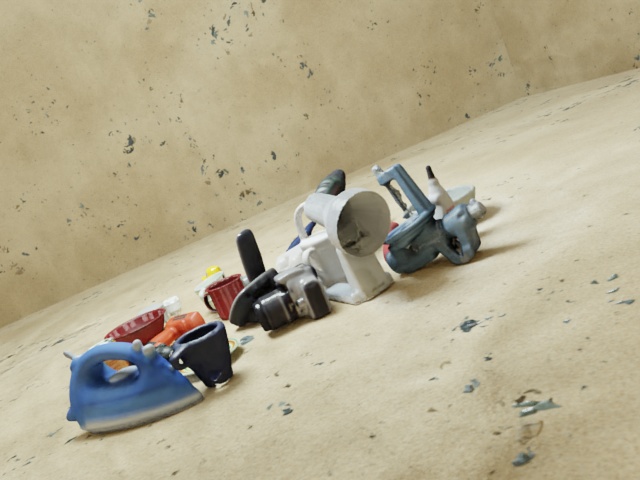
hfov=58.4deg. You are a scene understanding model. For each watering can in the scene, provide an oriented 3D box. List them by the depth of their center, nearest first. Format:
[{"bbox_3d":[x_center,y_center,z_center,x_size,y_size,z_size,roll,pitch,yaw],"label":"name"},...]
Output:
[{"bbox_3d":[0.009,0.005,1.221,0.100,0.194,0.173,-20,11,13],"label":"watering can"}]

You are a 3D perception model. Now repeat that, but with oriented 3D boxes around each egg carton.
[{"bbox_3d":[-0.038,0.050,1.440,0.107,0.069,0.151,-12,15,44],"label":"egg carton"}]

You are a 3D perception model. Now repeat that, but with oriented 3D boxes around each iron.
[{"bbox_3d":[-0.321,0.226,0.956,0.257,0.141,0.119,-18,12,26],"label":"iron"}]

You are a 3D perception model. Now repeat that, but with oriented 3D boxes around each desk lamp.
[{"bbox_3d":[0.052,0.007,1.068,0.118,0.214,0.202,-28,12,-25],"label":"desk lamp"}]

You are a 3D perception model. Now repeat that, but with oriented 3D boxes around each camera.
[{"bbox_3d":[-0.065,0.110,1.112,0.137,0.101,0.143,-25,11,-12],"label":"camera"}]

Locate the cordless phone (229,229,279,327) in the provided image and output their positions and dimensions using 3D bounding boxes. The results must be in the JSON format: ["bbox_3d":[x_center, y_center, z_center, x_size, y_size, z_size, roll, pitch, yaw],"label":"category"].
[{"bbox_3d":[-0.157,0.079,1.227,0.094,0.185,0.148,-17,12,29],"label":"cordless phone"}]

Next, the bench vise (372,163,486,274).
[{"bbox_3d":[0.195,-0.057,1.068,0.207,0.220,0.121,-20,11,15],"label":"bench vise"}]

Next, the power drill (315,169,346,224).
[{"bbox_3d":[0.049,-0.057,1.406,0.075,0.208,0.230,-18,12,23],"label":"power drill"}]

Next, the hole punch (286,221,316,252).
[{"bbox_3d":[-0.048,0.007,1.614,0.101,0.091,0.109,-20,11,16],"label":"hole punch"}]

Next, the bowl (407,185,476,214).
[{"bbox_3d":[0.284,-0.064,1.315,0.167,0.075,0.167,-22,11,5],"label":"bowl"}]

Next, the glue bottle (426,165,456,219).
[{"bbox_3d":[0.245,-0.069,1.154,0.037,0.173,0.078,-14,14,40],"label":"glue bottle"}]

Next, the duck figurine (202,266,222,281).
[{"bbox_3d":[-0.282,0.112,1.598,0.104,0.086,0.077,-19,11,20],"label":"duck figurine"}]

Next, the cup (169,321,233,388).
[{"bbox_3d":[-0.190,0.200,0.942,0.091,0.095,0.118,-16,13,32],"label":"cup"}]

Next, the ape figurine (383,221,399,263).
[{"bbox_3d":[0.160,0.004,1.192,0.076,0.092,0.077,-24,11,-4],"label":"ape figurine"}]
